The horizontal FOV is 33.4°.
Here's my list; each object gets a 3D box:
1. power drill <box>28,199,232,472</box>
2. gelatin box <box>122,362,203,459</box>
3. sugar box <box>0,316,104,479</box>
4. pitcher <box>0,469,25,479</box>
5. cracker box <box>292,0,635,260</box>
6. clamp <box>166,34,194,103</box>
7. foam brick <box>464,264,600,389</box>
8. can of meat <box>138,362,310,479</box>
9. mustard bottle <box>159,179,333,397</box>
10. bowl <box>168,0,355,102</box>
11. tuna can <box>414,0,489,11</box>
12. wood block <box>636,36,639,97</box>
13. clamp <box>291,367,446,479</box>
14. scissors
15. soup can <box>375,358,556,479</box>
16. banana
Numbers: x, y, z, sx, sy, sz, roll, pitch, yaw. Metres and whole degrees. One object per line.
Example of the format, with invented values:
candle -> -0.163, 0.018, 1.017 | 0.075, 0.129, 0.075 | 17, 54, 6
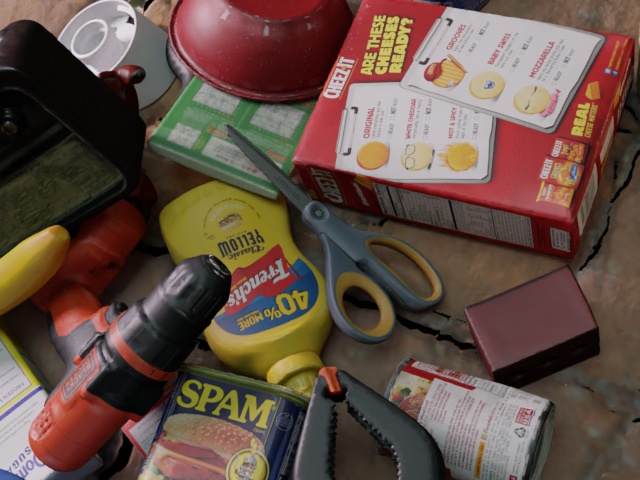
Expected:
power drill -> -0.145, 0.044, 0.752 | 0.184, 0.057, 0.188 | -46, 35, 12
gelatin box -> -0.085, 0.143, 0.755 | 0.073, 0.030, 0.089 | -40, 61, -9
sugar box -> -0.247, 0.128, 0.797 | 0.093, 0.048, 0.176 | -39, 63, -8
pitcher -> -0.182, 0.217, 0.656 | 0.243, 0.149, 0.145 | -11, 63, 17
cracker box -> 0.110, -0.088, 0.804 | 0.214, 0.072, 0.164 | 14, 66, 22
clamp -> -0.076, -0.142, 0.901 | 0.120, 0.039, 0.171 | -3, 59, -6
foam brick -> 0.145, 0.062, 0.725 | 0.078, 0.053, 0.051 | -24, 59, 3
can of meat -> -0.060, 0.135, 0.700 | 0.102, 0.057, 0.084 | 10, 68, 24
mustard bottle -> -0.044, 0.042, 0.781 | 0.096, 0.058, 0.192 | -20, 59, -12
bowl -> -0.041, -0.186, 0.862 | 0.162, 0.055, 0.162 | 4, 52, -6
tuna can -> 0.105, -0.228, 0.900 | 0.086, 0.033, 0.086 | -6, 61, 12
wood block -> 0.284, -0.053, 0.728 | 0.091, 0.090, 0.206 | -10, 61, 9
clamp -> 0.031, 0.177, 0.634 | 0.164, 0.036, 0.210 | -25, 65, -8
scissors -> -0.005, 0.001, 0.765 | 0.202, 0.016, 0.096 | 32, 58, 0
soup can -> 0.095, 0.123, 0.696 | 0.102, 0.068, 0.068 | 15, 67, 21
banana -> -0.257, 0.044, 0.774 | 0.198, 0.069, 0.037 | -25, 81, 7
